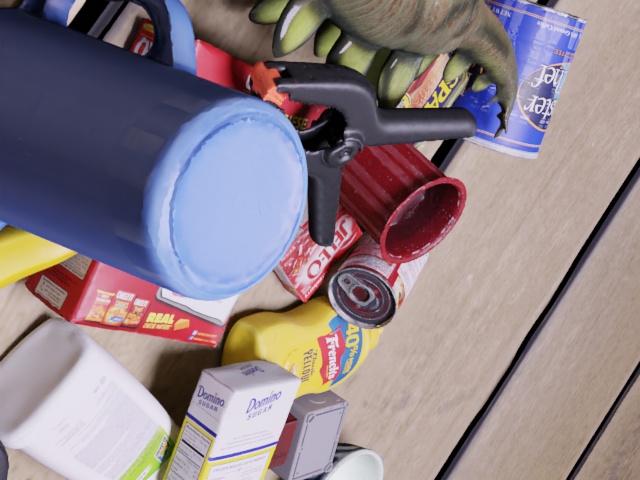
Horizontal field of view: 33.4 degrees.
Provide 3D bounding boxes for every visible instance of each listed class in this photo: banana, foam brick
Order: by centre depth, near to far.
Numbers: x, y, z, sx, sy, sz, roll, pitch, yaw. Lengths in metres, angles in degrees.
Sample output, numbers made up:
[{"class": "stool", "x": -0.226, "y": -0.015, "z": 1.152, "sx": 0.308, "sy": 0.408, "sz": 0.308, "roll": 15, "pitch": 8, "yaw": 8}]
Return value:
[{"class": "banana", "x": -0.238, "y": 0.046, "z": 0.697, "sx": 0.197, "sy": 0.069, "sz": 0.037, "roll": -50, "pitch": -176, "yaw": -14}, {"class": "foam brick", "x": -0.070, "y": 0.185, "z": 1.004, "sx": 0.078, "sy": 0.051, "sz": 0.053, "roll": -6, "pitch": 120, "yaw": -47}]

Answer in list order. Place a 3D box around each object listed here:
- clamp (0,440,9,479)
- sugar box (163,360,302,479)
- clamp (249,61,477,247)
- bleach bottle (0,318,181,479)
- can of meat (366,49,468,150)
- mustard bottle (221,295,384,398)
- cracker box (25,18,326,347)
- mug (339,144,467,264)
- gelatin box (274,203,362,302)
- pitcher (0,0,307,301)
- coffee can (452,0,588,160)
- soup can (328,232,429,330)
[{"class": "clamp", "x": -0.239, "y": 0.181, "z": 0.738, "sx": 0.120, "sy": 0.039, "sz": 0.171, "roll": -21, "pitch": 129, "yaw": -40}, {"class": "sugar box", "x": -0.085, "y": 0.189, "z": 0.903, "sx": 0.093, "sy": 0.048, "sz": 0.176, "roll": 1, "pitch": 112, "yaw": -55}, {"class": "clamp", "x": 0.008, "y": -0.068, "z": 0.795, "sx": 0.165, "sy": 0.036, "sz": 0.209, "roll": -43, "pitch": 145, "yaw": 20}, {"class": "bleach bottle", "x": -0.171, "y": 0.164, "z": 0.861, "sx": 0.102, "sy": 0.068, "sz": 0.250, "roll": -48, "pitch": 145, "yaw": -15}, {"class": "can of meat", "x": 0.075, "y": -0.142, "z": 0.953, "sx": 0.102, "sy": 0.058, "sz": 0.083, "roll": -56, "pitch": 142, "yaw": -6}, {"class": "mustard bottle", "x": -0.007, "y": 0.103, "z": 1.019, "sx": 0.191, "sy": 0.058, "sz": 0.096, "roll": -13, "pitch": 118, "yaw": -46}, {"class": "cracker box", "x": -0.104, "y": -0.035, "z": 0.797, "sx": 0.164, "sy": 0.072, "sz": 0.214, "roll": 18, "pitch": 98, "yaw": -55}, {"class": "mug", "x": 0.070, "y": -0.035, "z": 0.933, "sx": 0.093, "sy": 0.082, "sz": 0.117, "roll": -42, "pitch": 147, "yaw": 1}, {"class": "gelatin box", "x": -0.006, "y": 0.001, "z": 0.973, "sx": 0.089, "sy": 0.030, "sz": 0.073, "roll": -49, "pitch": 143, "yaw": -15}, {"class": "pitcher", "x": -0.121, "y": -0.061, "z": 0.612, "sx": 0.144, "sy": 0.243, "sz": 0.149, "roll": -37, "pitch": 130, "yaw": -31}, {"class": "coffee can", "x": 0.185, "y": -0.161, "z": 1.031, "sx": 0.102, "sy": 0.103, "sz": 0.140, "roll": -1, "pitch": 114, "yaw": -50}, {"class": "soup can", "x": 0.057, "y": 0.028, "z": 1.010, "sx": 0.102, "sy": 0.069, "sz": 0.068, "roll": -54, "pitch": 150, "yaw": -49}]
